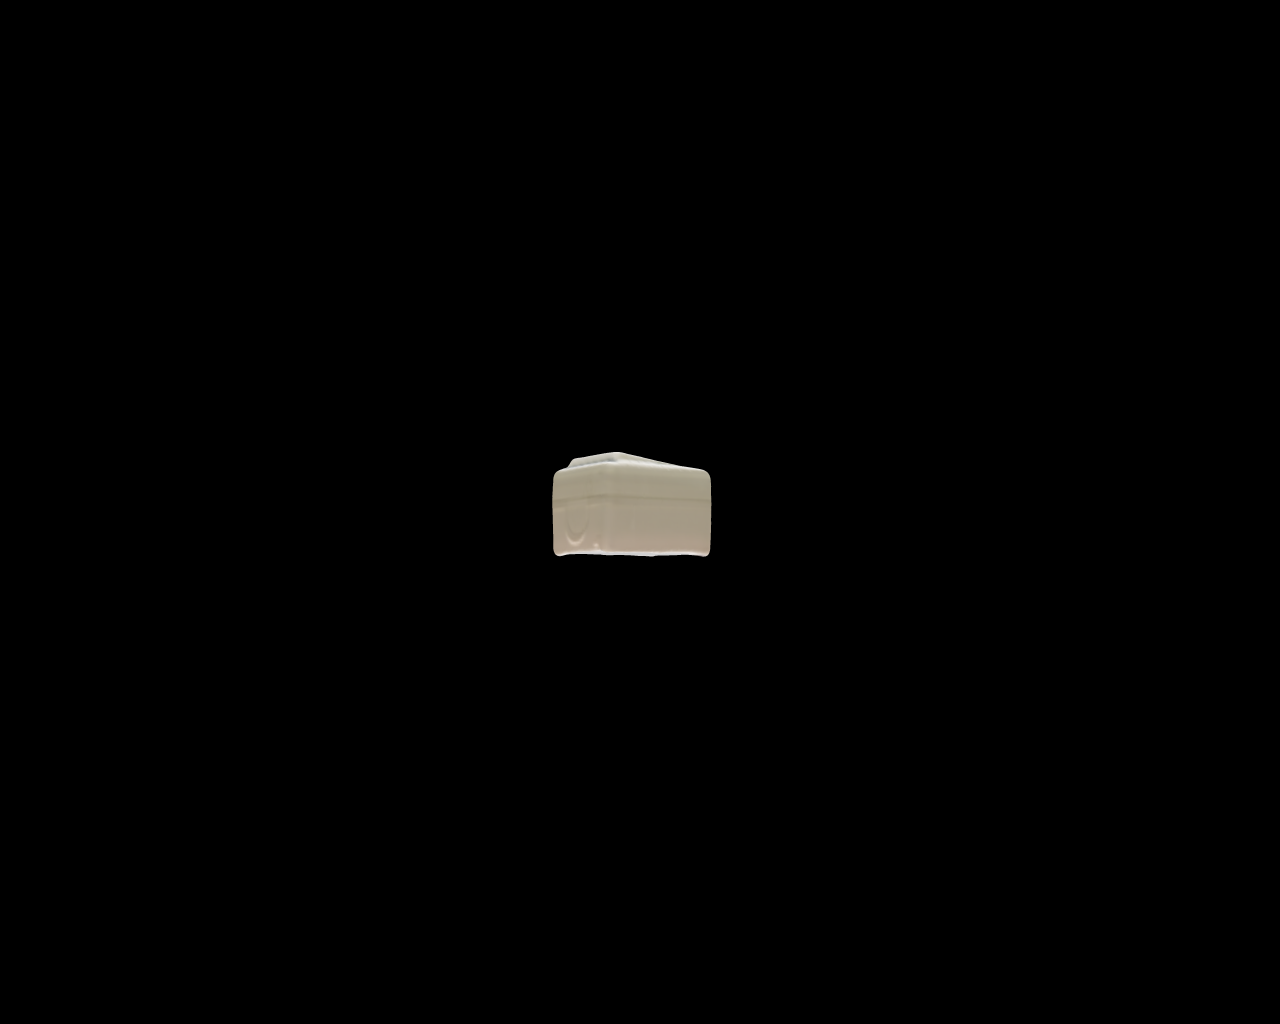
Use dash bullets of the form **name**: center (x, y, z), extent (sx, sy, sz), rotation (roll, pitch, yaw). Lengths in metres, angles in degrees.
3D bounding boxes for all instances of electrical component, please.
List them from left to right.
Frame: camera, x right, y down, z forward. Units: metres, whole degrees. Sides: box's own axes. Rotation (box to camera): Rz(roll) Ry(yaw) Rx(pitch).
- **electrical component**: center (0.001, -0.003, 0.650), extent (0.096, 0.061, 0.061), rotation (3, -5, -37)
